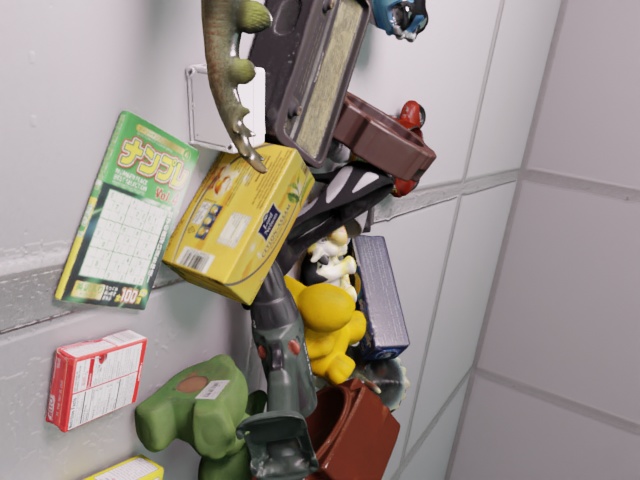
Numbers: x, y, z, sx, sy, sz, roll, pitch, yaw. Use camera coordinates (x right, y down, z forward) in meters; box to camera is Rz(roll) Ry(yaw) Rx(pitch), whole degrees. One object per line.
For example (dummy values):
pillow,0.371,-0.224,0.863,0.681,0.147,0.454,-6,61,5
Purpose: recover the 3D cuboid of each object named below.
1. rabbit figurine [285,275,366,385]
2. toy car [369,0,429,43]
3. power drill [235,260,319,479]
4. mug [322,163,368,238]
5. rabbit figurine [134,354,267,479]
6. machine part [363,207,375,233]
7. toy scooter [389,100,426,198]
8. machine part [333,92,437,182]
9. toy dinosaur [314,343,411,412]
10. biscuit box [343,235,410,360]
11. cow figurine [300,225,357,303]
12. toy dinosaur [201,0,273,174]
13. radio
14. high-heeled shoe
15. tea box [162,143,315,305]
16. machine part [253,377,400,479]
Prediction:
rabbit figurine,-0.002,0.110,0.775,0.122,0.162,0.173,-56,171,-30
toy car,0.093,-0.359,0.751,0.109,0.103,0.161,-30,120,-57
power drill,-0.053,0.156,0.632,0.207,0.086,0.231,-106,-176,-61
mug,0.037,-0.075,0.843,0.109,0.081,0.107,59,42,-48
rabbit figurine,-0.130,0.238,0.652,0.159,0.121,0.170,-64,145,-69
machine part,0.065,-0.039,0.953,0.139,0.039,0.084,-30,135,-56
toy scooter,0.145,-0.170,0.990,0.135,0.075,0.183,-5,106,-62
machine part,0.080,-0.148,0.768,0.056,0.179,0.179,-58,158,20
toy dinosaur,0.089,0.275,1.004,0.131,0.192,0.404,-64,151,-14
biscuit box,0.088,0.092,0.882,0.059,0.063,0.203,118,-32,-54
cow figurine,0.003,0.038,0.834,0.068,0.098,0.167,-111,-170,-49
toy dinosaur,-0.050,-0.293,0.413,0.105,0.199,0.470,-3,106,-58
radio,-0.019,-0.214,0.652,0.131,0.073,0.229,18,88,-64
high-heeled shoe,-0.001,-0.002,0.725,0.248,0.145,0.086,-67,152,-17
tea box,-0.089,-0.025,0.600,0.169,0.098,0.068,-62,151,-18
machine part,-0.006,0.287,0.707,0.087,0.201,0.201,47,40,-8
